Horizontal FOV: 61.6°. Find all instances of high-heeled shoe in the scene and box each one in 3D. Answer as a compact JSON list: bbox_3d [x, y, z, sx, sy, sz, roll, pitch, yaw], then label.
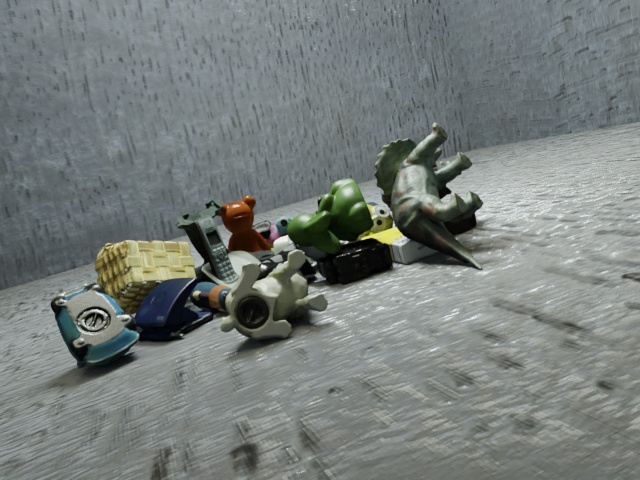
[{"bbox_3d":[-0.089,0.072,1.090,0.145,0.086,0.248,-33,-5,-6],"label":"high-heeled shoe"}]

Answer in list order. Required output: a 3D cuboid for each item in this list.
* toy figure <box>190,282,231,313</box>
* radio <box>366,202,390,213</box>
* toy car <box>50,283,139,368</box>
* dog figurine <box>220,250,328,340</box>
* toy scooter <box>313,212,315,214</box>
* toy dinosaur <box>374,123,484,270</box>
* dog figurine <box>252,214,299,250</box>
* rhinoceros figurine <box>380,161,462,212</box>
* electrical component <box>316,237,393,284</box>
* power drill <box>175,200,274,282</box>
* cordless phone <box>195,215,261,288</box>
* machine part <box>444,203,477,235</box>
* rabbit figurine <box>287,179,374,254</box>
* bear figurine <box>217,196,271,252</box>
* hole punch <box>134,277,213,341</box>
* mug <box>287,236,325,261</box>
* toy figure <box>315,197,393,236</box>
[{"bbox_3d":[-0.198,0.112,1.048,0.064,0.057,0.155,-30,21,-38],"label":"toy figure"},{"bbox_3d":[0.063,-0.024,1.357,0.230,0.073,0.131,-19,20,-15],"label":"radio"},{"bbox_3d":[-0.387,0.156,0.915,0.162,0.102,0.109,41,47,23],"label":"toy car"},{"bbox_3d":[-0.087,0.100,0.870,0.172,0.121,0.190,-15,-6,-16],"label":"dog figurine"},{"bbox_3d":[0.035,-0.043,1.497,0.184,0.075,0.135,5,2,-27],"label":"toy scooter"},{"bbox_3d":[0.196,-0.077,1.029,0.192,0.131,0.405,-37,33,37],"label":"toy dinosaur"},{"bbox_3d":[-0.101,-0.017,1.556,0.192,0.108,0.219,-15,4,17],"label":"dog figurine"},{"bbox_3d":[0.233,-0.121,1.236,0.190,0.112,0.073,-21,7,3],"label":"rhinoceros figurine"},{"bbox_3d":[0.063,0.041,1.048,0.134,0.058,0.115,-16,7,-9],"label":"electrical component"},{"bbox_3d":[-0.229,0.013,1.249,0.232,0.207,0.086,-27,35,-18],"label":"power drill"},{"bbox_3d":[-0.202,0.028,1.167,0.089,0.184,0.146,-15,8,36],"label":"cordless phone"},{"bbox_3d":[0.268,-0.043,1.232,0.179,0.056,0.179,-14,9,2],"label":"machine part"},{"bbox_3d":[0.018,-0.027,1.065,0.170,0.121,0.159,-23,20,5],"label":"rabbit figurine"},{"bbox_3d":[-0.204,-0.010,1.372,0.120,0.195,0.132,-22,9,-21],"label":"bear figurine"},{"bbox_3d":[-0.279,0.128,0.993,0.142,0.092,0.116,-4,17,38],"label":"hole punch"},{"bbox_3d":[-0.003,-0.004,1.221,0.109,0.107,0.081,-44,40,4],"label":"mug"},{"bbox_3d":[0.082,-0.054,1.252,0.180,0.082,0.089,11,4,11],"label":"toy figure"}]
